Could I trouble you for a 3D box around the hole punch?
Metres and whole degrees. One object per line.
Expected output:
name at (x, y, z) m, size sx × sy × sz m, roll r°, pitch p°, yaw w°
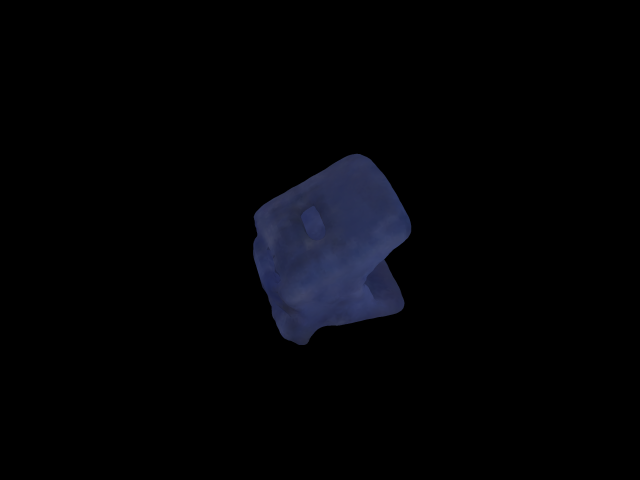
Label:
hole punch at (0.004, 0.001, 0.400) m, size 0.101 × 0.091 × 0.108 m, roll -11°, pitch 39°, yaw -13°
